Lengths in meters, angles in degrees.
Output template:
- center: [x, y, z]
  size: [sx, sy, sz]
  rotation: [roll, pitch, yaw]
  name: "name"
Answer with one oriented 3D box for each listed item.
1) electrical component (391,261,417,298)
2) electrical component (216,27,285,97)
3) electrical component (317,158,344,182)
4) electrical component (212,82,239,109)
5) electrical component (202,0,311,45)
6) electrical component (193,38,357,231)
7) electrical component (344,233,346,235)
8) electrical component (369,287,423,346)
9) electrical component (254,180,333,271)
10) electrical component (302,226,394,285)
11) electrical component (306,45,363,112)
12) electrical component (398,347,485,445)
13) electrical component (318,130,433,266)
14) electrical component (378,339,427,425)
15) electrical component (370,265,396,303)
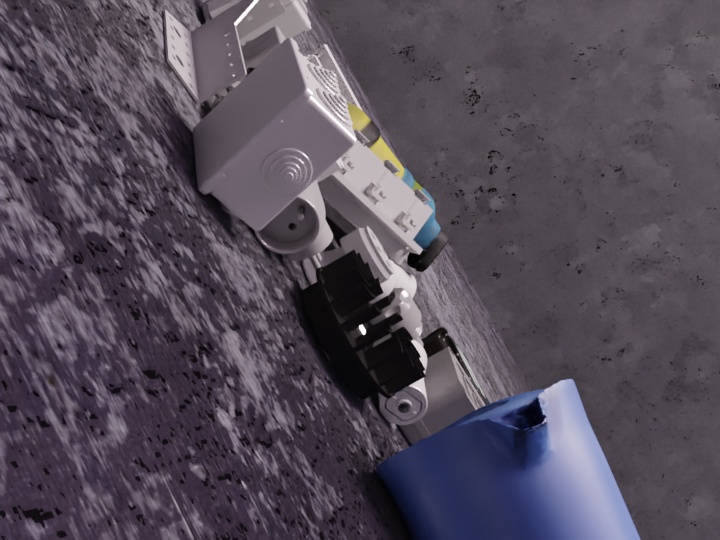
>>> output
- center: [0.020, 0.005, 1.019]
  size: [0.065, 0.044, 0.044]
  rotation: [45, 16, -45]
  name: "electrical component"
- center: [-0.083, -0.161, 0.866]
  size: [0.047, 0.066, 0.076]
  rotation: [55, 9, -32]
  name: "electrical component"
- center: [-0.053, -0.094, 0.846]
  size: [0.058, 0.057, 0.078]
  rotation: [53, 10, -43]
  name: "electrical component"
- center: [-0.076, -0.108, 0.763]
  size: [0.055, 0.066, 0.048]
  rotation: [-76, 175, -68]
  name: "electrical component"
- center: [-0.091, -0.237, 0.976]
  size: [0.061, 0.096, 0.061]
  rotation: [55, 9, -35]
  name: "electrical component"
- center: [-0.053, -0.081, 0.652]
  size: [0.048, 0.100, 0.099]
  rotation: [41, 16, -29]
  name: "electrical component"
- center: [-0.004, -0.068, 1.114]
  size: [0.079, 0.044, 0.077]
  rotation: [60, 8, -2]
  name: "electrical component"
- center: [0.035, 0.048, 0.945]
  size: [0.062, 0.043, 0.043]
  rotation: [57, 8, -32]
  name: "electrical component"
- center: [-0.043, -0.033, 0.735]
  size: [0.077, 0.043, 0.079]
  rotation: [-99, 165, -61]
  name: "electrical component"
- center: [-0.008, -0.001, 0.798]
  size: [0.045, 0.055, 0.045]
  rotation: [59, 8, -13]
  name: "electrical component"
- center: [-0.045, -0.166, 1.132]
  size: [0.063, 0.079, 0.121]
  rotation: [-4, 62, -57]
  name: "electrical component"
- center: [0.075, 0.129, 0.854]
  size: [0.113, 0.057, 0.078]
  rotation: [58, 8, -21]
  name: "electrical component"
- center: [0.001, -0.067, 0.932]
  size: [0.121, 0.063, 0.079]
  rotation: [41, -11, -27]
  name: "electrical component"
- center: [0.030, 0.084, 0.796]
  size: [0.044, 0.044, 0.065]
  rotation: [57, 13, -24]
  name: "electrical component"
- center: [0.000, 0.000, 0.893]
  size: [0.043, 0.043, 0.081]
  rotation: [63, 8, 16]
  name: "electrical component"
